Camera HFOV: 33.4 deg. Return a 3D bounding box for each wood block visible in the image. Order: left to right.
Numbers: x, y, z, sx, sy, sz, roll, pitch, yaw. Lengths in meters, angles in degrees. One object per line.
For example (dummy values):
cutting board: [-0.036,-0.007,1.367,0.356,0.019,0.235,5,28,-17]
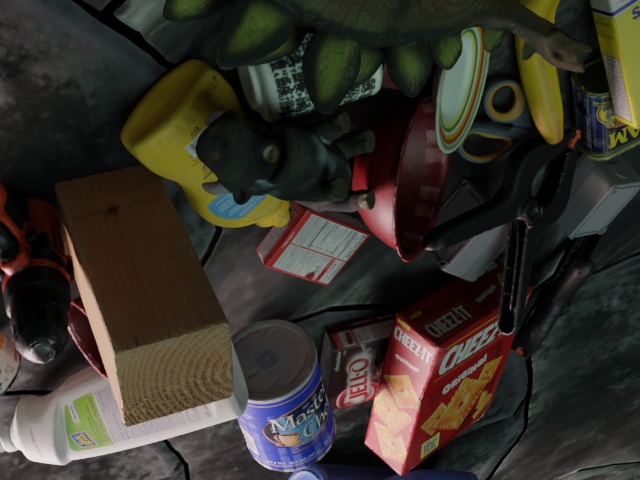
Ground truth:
wood block: [-0.147,0.038,0.876,0.090,0.206,0.090,-14,135,-17]

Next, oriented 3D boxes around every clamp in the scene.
clamp: [0.188,-0.030,1.041,0.164,0.036,0.210,36,78,-39]
clamp: [0.264,0.066,1.198,0.172,0.039,0.120,-63,167,17]

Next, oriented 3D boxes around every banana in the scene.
banana: [0.201,-0.172,0.970,0.037,0.069,0.198,-15,142,0]

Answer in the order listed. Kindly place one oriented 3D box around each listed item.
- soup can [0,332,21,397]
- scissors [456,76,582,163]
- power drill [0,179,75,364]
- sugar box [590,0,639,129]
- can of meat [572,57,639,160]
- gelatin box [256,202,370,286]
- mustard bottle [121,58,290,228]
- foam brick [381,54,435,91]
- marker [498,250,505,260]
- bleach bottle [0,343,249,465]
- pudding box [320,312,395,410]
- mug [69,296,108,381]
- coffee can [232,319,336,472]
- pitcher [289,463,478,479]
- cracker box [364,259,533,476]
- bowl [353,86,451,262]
soup can: [-0.319,0.094,0.938,0.068,0.068,0.102,-31,139,1]
scissors: [0.215,-0.119,1.066,0.201,0.016,0.096,-8,124,-34]
power drill: [-0.254,-0.014,0.800,0.057,0.184,0.187,-30,129,2]
sugar box: [0.301,-0.200,0.971,0.093,0.048,0.176,-24,117,-7]
can of meat: [0.301,-0.141,1.063,0.102,0.057,0.084,-25,135,-8]
gelatin box: [-0.007,0.001,1.050,0.089,0.030,0.073,19,118,-40]
mustard bottle: [-0.080,-0.065,0.923,0.096,0.058,0.191,-49,137,-4]
foam brick: [0.070,-0.173,0.909,0.051,0.053,0.078,3,128,-31]
marker: [0.203,-0.023,1.149,0.020,0.020,0.121,-17,136,-14]
bleach bottle: [-0.202,0.155,1.039,0.251,0.068,0.102,-16,100,9]
pudding box: [0.046,0.138,1.202,0.090,0.039,0.113,-13,135,-18]
mug: [-0.180,0.074,0.981,0.081,0.093,0.117,-35,-175,-28]
coffee can: [-0.043,0.166,1.133,0.102,0.103,0.140,-22,137,-8]
pitcher: [0.080,0.343,1.354,0.242,0.145,0.149,15,88,-35]
cracker box: [0.143,0.143,1.199,0.163,0.072,0.214,-28,143,-36]
bowl: [0.071,-0.064,0.975,0.055,0.162,0.162,12,140,21]
